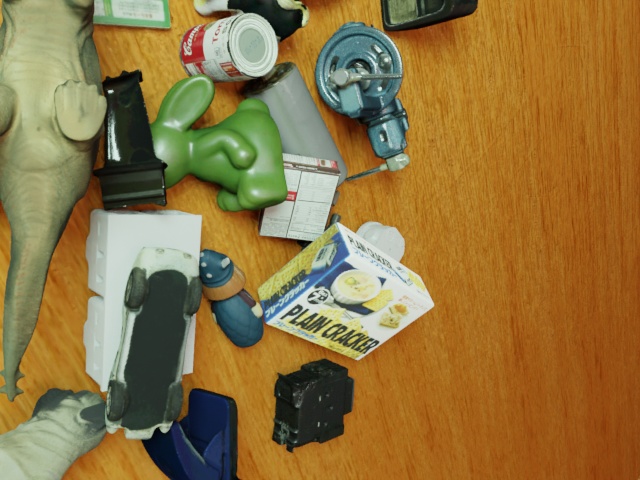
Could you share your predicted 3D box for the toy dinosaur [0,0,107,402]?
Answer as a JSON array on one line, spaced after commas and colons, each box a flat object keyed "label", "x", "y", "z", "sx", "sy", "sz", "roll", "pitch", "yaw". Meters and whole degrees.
[{"label": "toy dinosaur", "x": -0.228, "y": -0.093, "z": 0.443, "sx": 0.105, "sy": 0.198, "sz": 0.471, "roll": 11, "pitch": 83, "yaw": -19}]

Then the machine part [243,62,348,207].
[{"label": "machine part", "x": -0.029, "y": -0.142, "z": 0.712, "sx": 0.079, "sy": 0.079, "sz": 0.243, "roll": -47, "pitch": 127, "yaw": -25}]

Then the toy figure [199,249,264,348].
[{"label": "toy figure", "x": -0.118, "y": 0.070, "z": 0.685, "sx": 0.064, "sy": 0.058, "sz": 0.154, "roll": -25, "pitch": 121, "yaw": -11}]

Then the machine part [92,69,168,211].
[{"label": "machine part", "x": -0.193, "y": -0.100, "z": 0.542, "sx": 0.039, "sy": 0.084, "sz": 0.138, "roll": -1, "pitch": 87, "yaw": -77}]

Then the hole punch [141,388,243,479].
[{"label": "hole punch", "x": -0.159, "y": 0.246, "z": 0.641, "sx": 0.092, "sy": 0.142, "sz": 0.115, "roll": -1, "pitch": 86, "yaw": -44}]

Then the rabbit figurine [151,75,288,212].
[{"label": "rabbit figurine", "x": -0.132, "y": -0.102, "z": 0.603, "sx": 0.170, "sy": 0.121, "sz": 0.159, "roll": -7, "pitch": 104, "yaw": -26}]

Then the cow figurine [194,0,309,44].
[{"label": "cow figurine", "x": -0.093, "y": -0.285, "z": 0.608, "sx": 0.167, "sy": 0.098, "sz": 0.068, "roll": 21, "pitch": 86, "yaw": -47}]

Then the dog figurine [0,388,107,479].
[{"label": "dog figurine", "x": -0.307, "y": 0.248, "z": 0.534, "sx": 0.172, "sy": 0.121, "sz": 0.190, "roll": -55, "pitch": 159, "yaw": 25}]

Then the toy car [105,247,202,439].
[{"label": "toy car", "x": -0.172, "y": 0.107, "z": 0.557, "sx": 0.073, "sy": 0.056, "sz": 0.201, "roll": 9, "pitch": 94, "yaw": -28}]

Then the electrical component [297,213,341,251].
[{"label": "electrical component", "x": -0.002, "y": -0.002, "z": 0.804, "sx": 0.063, "sy": 0.021, "sz": 0.094, "roll": 28, "pitch": 79, "yaw": -43}]

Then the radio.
[{"label": "radio", "x": 0.153, "y": -0.432, "z": 0.782, "sx": 0.073, "sy": 0.131, "sz": 0.229, "roll": -25, "pitch": 115, "yaw": -39}]

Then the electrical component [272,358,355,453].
[{"label": "electrical component", "x": -0.005, "y": 0.249, "z": 0.829, "sx": 0.134, "sy": 0.058, "sz": 0.114, "roll": -6, "pitch": 105, "yaw": -41}]

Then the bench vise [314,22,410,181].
[{"label": "bench vise", "x": 0.060, "y": -0.189, "z": 0.726, "sx": 0.240, "sy": 0.129, "sz": 0.223, "roll": -42, "pitch": 124, "yaw": -71}]
